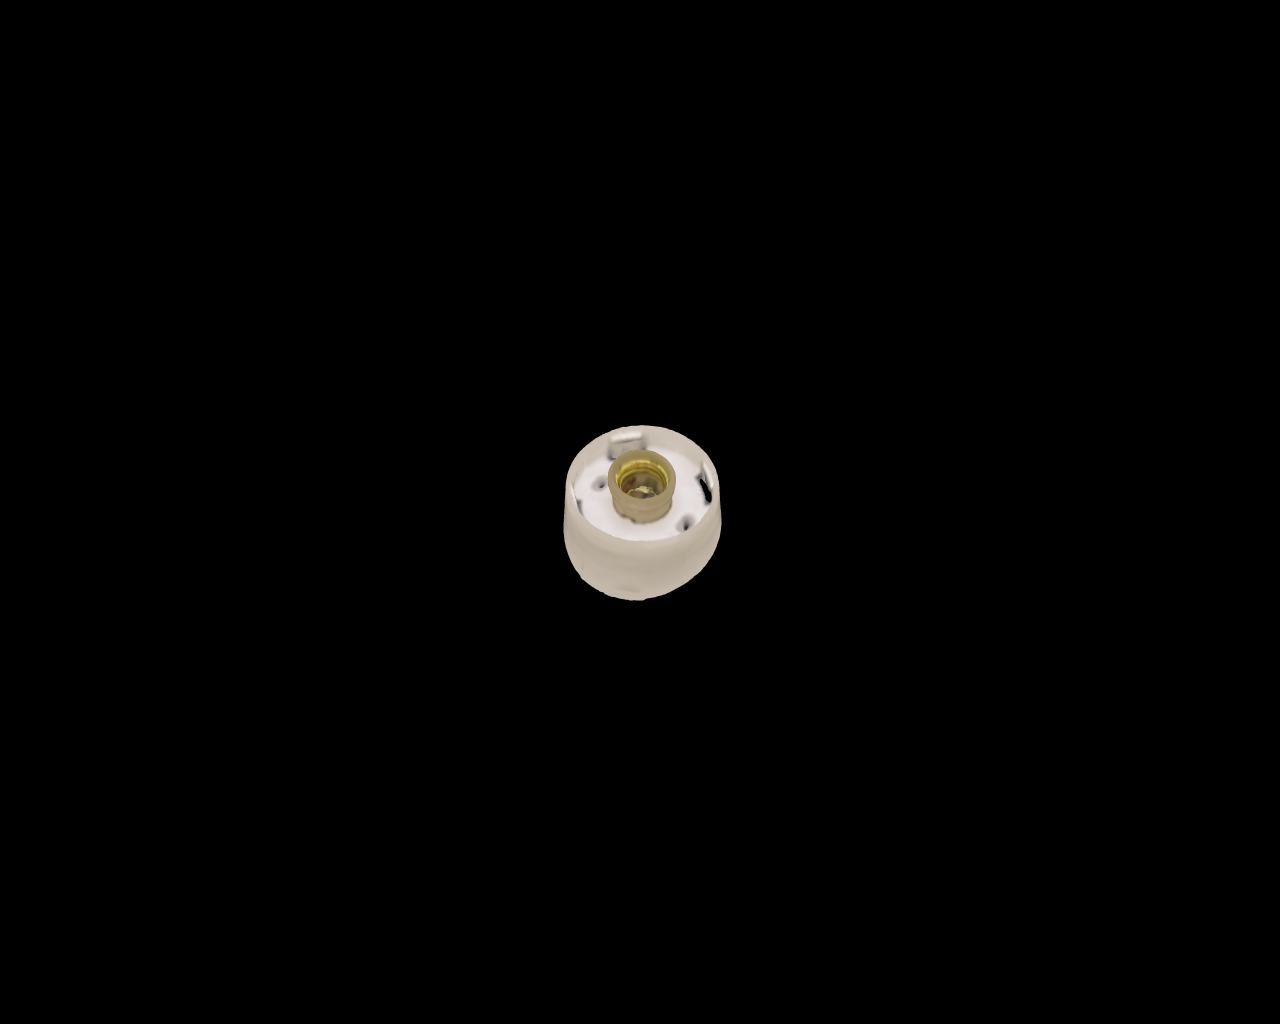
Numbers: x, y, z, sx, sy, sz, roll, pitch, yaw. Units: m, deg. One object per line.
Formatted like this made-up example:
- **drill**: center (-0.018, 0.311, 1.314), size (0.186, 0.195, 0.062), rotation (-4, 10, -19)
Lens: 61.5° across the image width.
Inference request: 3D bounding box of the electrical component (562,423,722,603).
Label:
- **electrical component**: center (0.001, -0.003, 0.650), size (0.099, 0.099, 0.064), rotation (0, -37, 0)
